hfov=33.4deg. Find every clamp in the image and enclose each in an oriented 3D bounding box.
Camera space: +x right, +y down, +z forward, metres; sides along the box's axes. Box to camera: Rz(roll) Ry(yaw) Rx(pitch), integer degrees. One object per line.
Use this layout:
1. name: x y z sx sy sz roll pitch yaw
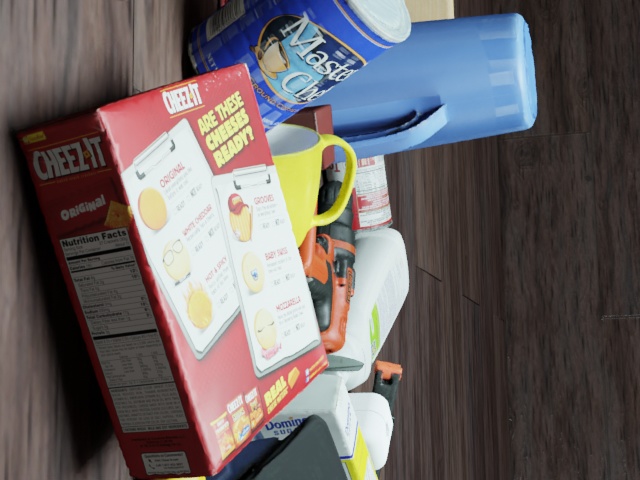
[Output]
1. clamp: 0.062 0.219 1.186 0.210 0.036 0.164 96 5 -47

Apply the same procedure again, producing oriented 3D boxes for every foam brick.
1. foam brick: -0.031 -0.086 0.923 0.051 0.078 0.053 -44 129 -71

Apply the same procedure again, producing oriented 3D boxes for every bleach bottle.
1. bleach bottle: 0.041 0.082 1.174 0.250 0.068 0.102 -58 141 -60

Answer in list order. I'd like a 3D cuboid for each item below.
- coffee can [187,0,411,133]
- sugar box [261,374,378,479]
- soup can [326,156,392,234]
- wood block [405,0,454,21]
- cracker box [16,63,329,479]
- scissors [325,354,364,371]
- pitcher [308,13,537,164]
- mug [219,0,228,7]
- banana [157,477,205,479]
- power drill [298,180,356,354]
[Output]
1. coffee can: -0.016 -0.160 0.816 0.102 0.140 0.103 39 34 -33
2. sugar box: -0.008 0.186 0.920 0.048 0.093 0.176 -77 157 -47
3. soup can: 0.042 -0.064 1.192 0.068 0.068 0.102 -46 130 -69
4. wood block: 0.105 -0.236 1.194 0.090 0.091 0.206 70 18 -59
5. cracker box: -0.081 0.014 0.653 0.164 0.072 0.214 -35 112 -60
6. scissors: -0.011 0.130 0.991 0.201 0.016 0.096 40 55 -52
7. pitcher: 0.077 -0.138 1.006 0.145 0.243 0.149 26 60 -71
8. mug: -0.032 -0.191 0.931 0.093 0.082 0.117 71 22 -44
9. banana: -0.089 0.111 0.718 0.069 0.037 0.198 18 67 -33
10. power drill: -0.007 0.001 1.025 0.187 0.057 0.184 52 38 -63
